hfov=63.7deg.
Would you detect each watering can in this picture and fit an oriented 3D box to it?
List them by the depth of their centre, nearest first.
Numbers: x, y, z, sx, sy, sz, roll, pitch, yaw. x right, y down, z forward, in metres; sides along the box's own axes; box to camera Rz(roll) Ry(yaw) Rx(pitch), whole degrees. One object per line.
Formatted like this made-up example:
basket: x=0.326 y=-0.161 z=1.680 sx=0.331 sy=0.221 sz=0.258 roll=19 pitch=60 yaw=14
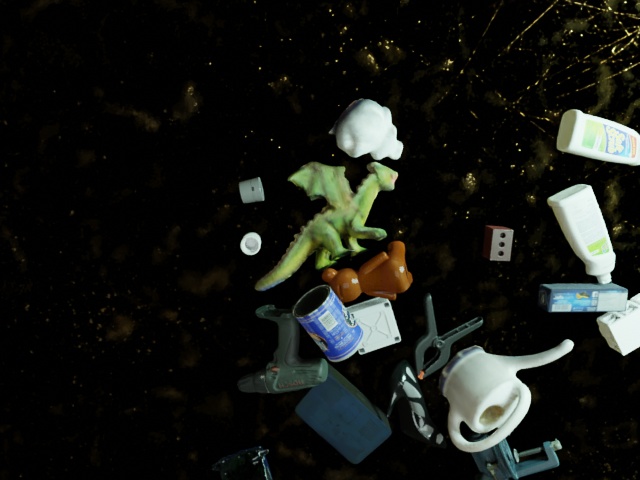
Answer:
watering can: x=0.412 y=0.326 z=1.204 sx=0.103 sy=0.227 sz=0.347 roll=40 pitch=92 yaw=-28

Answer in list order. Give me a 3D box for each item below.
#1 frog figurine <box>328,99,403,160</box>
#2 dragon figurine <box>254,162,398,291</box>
frog figurine: x=0.115 y=-0.235 z=1.160 sx=0.160 sy=0.121 sz=0.139 roll=42 pitch=74 yaw=2
dragon figurine: x=0.004 y=-0.060 z=1.197 sx=0.411 sy=0.121 sz=0.244 roll=-21 pitch=81 yaw=-4
